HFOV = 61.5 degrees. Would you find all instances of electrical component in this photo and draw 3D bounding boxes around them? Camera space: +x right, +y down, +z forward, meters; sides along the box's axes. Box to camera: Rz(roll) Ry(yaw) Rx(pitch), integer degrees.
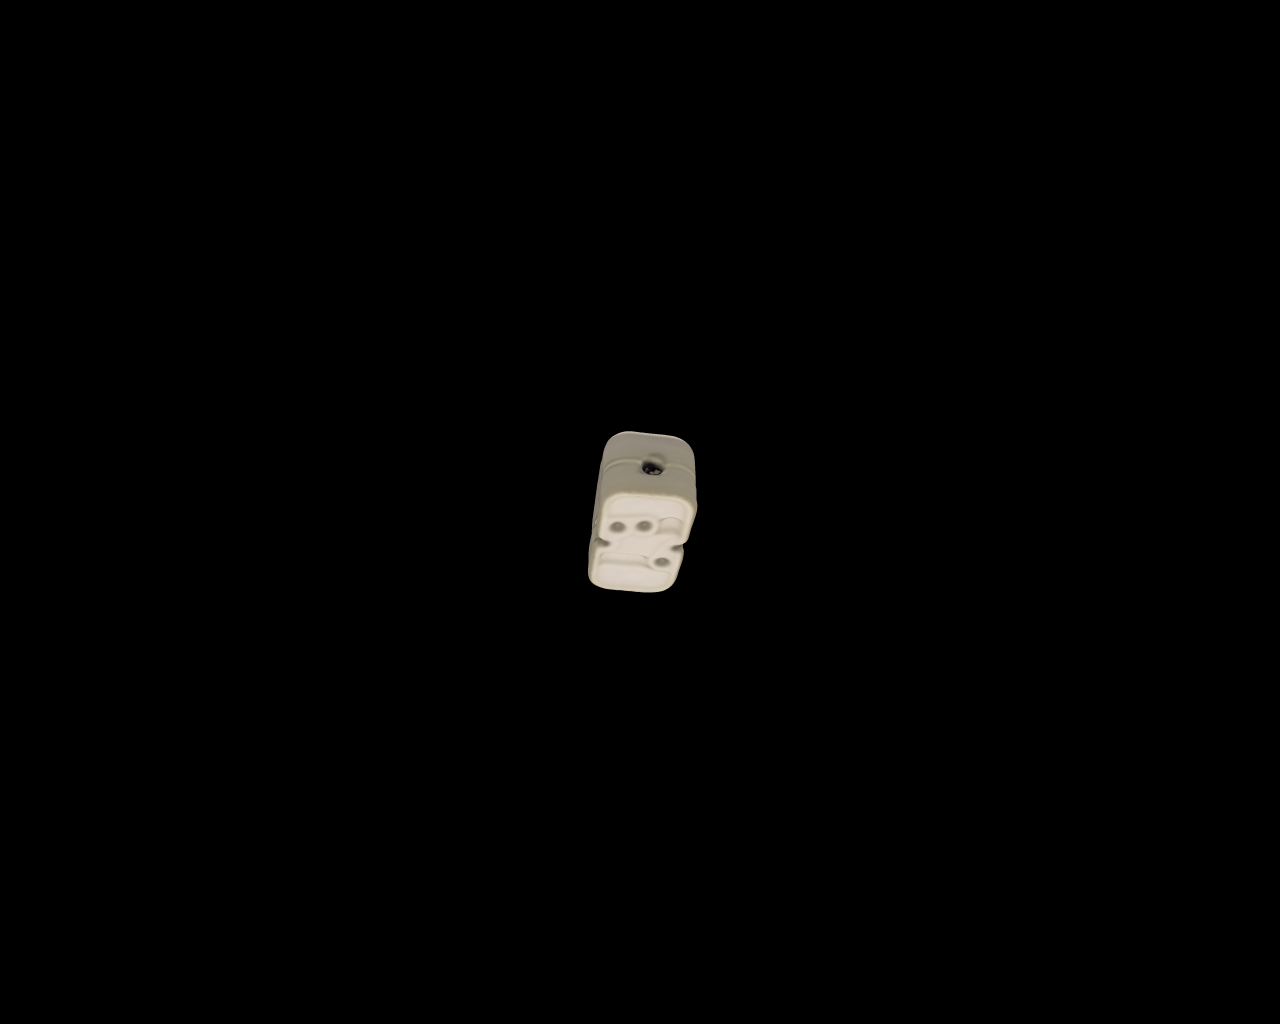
[{"bbox_3d":[0.001,-0.003,0.650,0.054,0.059,0.095,5,-40,-6],"label":"electrical component"}]
